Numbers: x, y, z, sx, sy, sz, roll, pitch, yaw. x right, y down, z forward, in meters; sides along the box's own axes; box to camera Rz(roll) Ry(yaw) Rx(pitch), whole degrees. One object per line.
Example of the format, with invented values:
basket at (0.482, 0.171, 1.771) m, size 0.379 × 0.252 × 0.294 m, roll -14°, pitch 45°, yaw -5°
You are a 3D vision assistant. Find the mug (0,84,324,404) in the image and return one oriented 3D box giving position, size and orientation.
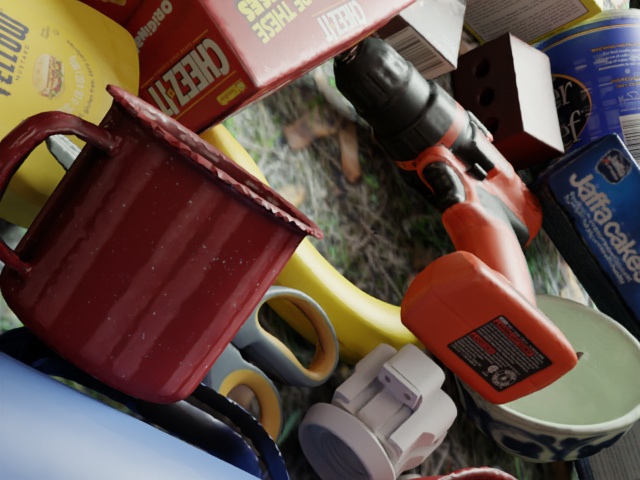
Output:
mug at (-0.067, -0.001, 0.373) m, size 0.117 × 0.093 × 0.081 m, roll 31°, pitch 96°, yaw -44°

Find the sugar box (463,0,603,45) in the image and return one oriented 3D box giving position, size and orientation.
sugar box at (0.109, -0.206, 0.732) m, size 0.176 × 0.094 × 0.048 m, roll 40°, pitch 47°, yaw -31°

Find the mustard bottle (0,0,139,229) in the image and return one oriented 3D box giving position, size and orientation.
mustard bottle at (-0.161, -0.079, 0.400) m, size 0.191 × 0.058 × 0.096 m, roll 28°, pitch 63°, yaw -38°

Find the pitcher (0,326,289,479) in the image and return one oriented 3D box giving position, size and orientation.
pitcher at (-0.096, 0.100, 0.353) m, size 0.242 × 0.149 × 0.145 m, roll 37°, pitch 81°, yaw -29°

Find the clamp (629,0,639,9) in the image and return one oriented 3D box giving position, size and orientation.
clamp at (0.265, -0.146, 0.886) m, size 0.164 × 0.036 × 0.210 m, roll 68°, pitch 28°, yaw -64°

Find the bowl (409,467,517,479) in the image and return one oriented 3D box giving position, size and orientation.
bowl at (0.034, 0.172, 0.487) m, size 0.161 × 0.055 × 0.162 m, roll -14°, pitch 112°, yaw -39°

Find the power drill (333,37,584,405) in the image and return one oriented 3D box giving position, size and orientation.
power drill at (0.076, -0.014, 0.605) m, size 0.184 × 0.057 × 0.187 m, roll 40°, pitch 30°, yaw -30°

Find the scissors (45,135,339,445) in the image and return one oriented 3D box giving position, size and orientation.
scissors at (-0.060, 0.038, 0.460) m, size 0.201 × 0.016 × 0.096 m, roll 32°, pitch 73°, yaw -46°

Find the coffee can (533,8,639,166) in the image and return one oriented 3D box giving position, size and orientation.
coffee can at (0.216, -0.086, 0.794) m, size 0.102 × 0.103 × 0.140 m, roll 7°, pitch 69°, yaw -47°

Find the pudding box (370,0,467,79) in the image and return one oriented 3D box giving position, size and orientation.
pudding box at (0.046, -0.167, 0.686) m, size 0.113 × 0.039 × 0.090 m, roll 38°, pitch 49°, yaw -32°

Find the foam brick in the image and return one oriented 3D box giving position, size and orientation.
foam brick at (0.129, -0.092, 0.738) m, size 0.051 × 0.053 × 0.078 m, roll 16°, pitch 62°, yaw -44°

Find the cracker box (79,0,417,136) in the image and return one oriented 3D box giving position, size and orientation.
cracker box at (-0.065, -0.172, 0.521) m, size 0.213 × 0.072 × 0.163 m, roll 57°, pitch 41°, yaw -5°

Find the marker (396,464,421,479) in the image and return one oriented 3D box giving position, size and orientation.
marker at (0.049, 0.158, 0.568) m, size 0.020 × 0.020 × 0.121 m, roll 17°, pitch 61°, yaw -44°

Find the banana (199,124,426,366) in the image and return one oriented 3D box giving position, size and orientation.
banana at (-0.003, 0.017, 0.557) m, size 0.197 × 0.037 × 0.069 m, roll 39°, pitch 41°, yaw -32°
